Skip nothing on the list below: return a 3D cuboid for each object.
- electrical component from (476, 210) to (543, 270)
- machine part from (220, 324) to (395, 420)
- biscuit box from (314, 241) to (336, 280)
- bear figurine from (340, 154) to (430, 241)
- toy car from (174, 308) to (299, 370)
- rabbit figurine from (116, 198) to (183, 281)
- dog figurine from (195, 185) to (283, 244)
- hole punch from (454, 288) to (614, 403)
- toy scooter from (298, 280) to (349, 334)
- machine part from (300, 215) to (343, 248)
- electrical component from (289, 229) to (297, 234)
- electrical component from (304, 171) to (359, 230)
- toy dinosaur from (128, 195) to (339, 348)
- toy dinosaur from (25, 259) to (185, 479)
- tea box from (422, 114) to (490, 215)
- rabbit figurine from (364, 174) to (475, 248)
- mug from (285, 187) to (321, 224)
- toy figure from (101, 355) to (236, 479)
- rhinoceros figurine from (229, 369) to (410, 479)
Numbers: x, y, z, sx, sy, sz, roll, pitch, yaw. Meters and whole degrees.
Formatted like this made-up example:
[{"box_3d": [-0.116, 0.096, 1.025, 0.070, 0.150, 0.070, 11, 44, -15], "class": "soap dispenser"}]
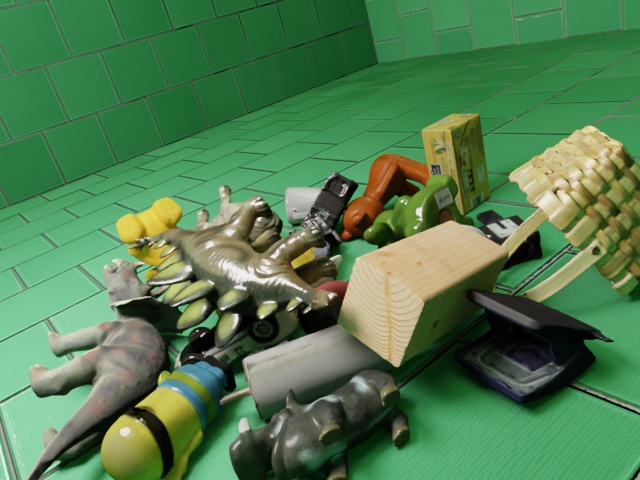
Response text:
[{"box_3d": [0.283, -0.005, 0.838, 0.075, 0.047, 0.119, -18, 22, -5], "class": "electrical component"}, {"box_3d": [-0.001, 0.149, 0.642, 0.243, 0.079, 0.079, -20, 23, -7], "class": "machine part"}, {"box_3d": [-0.075, 0.061, 0.915, 0.203, 0.059, 0.063, -12, 24, 8], "class": "biscuit box"}, {"box_3d": [0.126, -0.072, 1.045, 0.132, 0.120, 0.196, 26, 60, -2], "class": "bear figurine"}, {"box_3d": [-0.118, 0.134, 0.744, 0.202, 0.056, 0.074, -31, 25, 13], "class": "toy car"}, {"box_3d": [-0.306, 0.032, 1.047, 0.122, 0.173, 0.162, -32, -17, -35], "class": "rabbit figurine"}, {"box_3d": [-0.167, -0.008, 1.069, 0.121, 0.172, 0.191, 22, 9, -33], "class": "dog figurine"}, {"box_3d": [0.223, 0.113, 0.586, 0.116, 0.092, 0.142, 7, 8, -28], "class": "hole punch"}, {"box_3d": [0.065, 0.082, 0.754, 0.184, 0.075, 0.135, -5, 25, 19], "class": "toy scooter"}, {"box_3d": [-0.002, -0.003, 0.968, 0.084, 0.039, 0.138, -12, -18, 0], "class": "machine part"}, {"box_3d": [-0.069, 0.017, 1.032, 0.078, 0.045, 0.102, 5, 31, 38], "class": "electrical component"}, {"box_3d": [0.025, -0.075, 1.062, 0.058, 0.115, 0.134, 32, 9, 4], "class": "electrical component"}, {"box_3d": [-0.134, 0.031, 0.739, 0.198, 0.104, 0.472, -37, 30, -23], "class": "toy dinosaur"}, {"box_3d": [-0.272, 0.172, 0.736, 0.192, 0.131, 0.405, -20, 29, -8], "class": "toy dinosaur"}, {"box_3d": [0.259, -0.143, 1.016, 0.098, 0.169, 0.068, -30, 26, -33], "class": "tea box"}, {"box_3d": [0.150, -0.014, 0.912, 0.159, 0.121, 0.170, -39, 13, -30], "class": "rabbit figurine"}, {"box_3d": [-0.020, -0.076, 1.170, 0.107, 0.080, 0.110, -6, 18, 2], "class": "mug"}, {"box_3d": [-0.172, 0.201, 0.620, 0.082, 0.089, 0.180, -8, 25, 36], "class": "toy figure"}, {"box_3d": [0.000, 0.190, 0.552, 0.190, 0.073, 0.112, -23, 25, -16], "class": "rhinoceros figurine"}]
